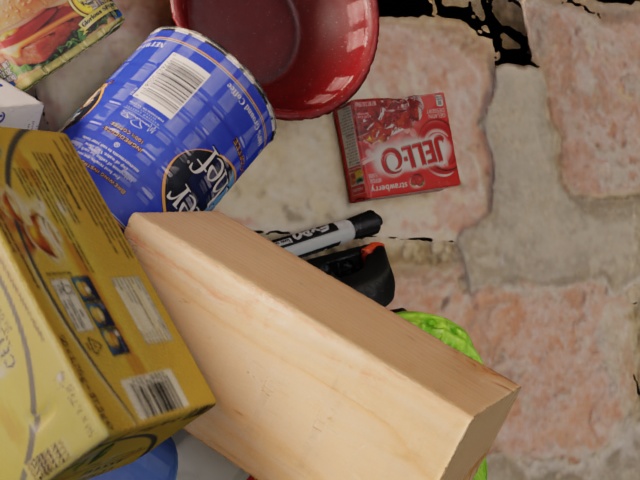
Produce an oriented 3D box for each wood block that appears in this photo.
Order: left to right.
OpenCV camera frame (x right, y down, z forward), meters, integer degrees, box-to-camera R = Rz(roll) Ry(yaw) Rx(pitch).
[{"bbox_3d":[-0.014,0.070,0.564,0.090,0.206,0.090,-4,121,-65],"label":"wood block"}]

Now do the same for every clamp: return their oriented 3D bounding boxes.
[{"bbox_3d":[-0.012,0.041,0.706,0.171,0.120,0.039,-34,128,-59],"label":"clamp"}]

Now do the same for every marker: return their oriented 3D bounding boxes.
[{"bbox_3d":[-0.005,0.001,0.753,0.120,0.020,0.020,-17,92,-32],"label":"marker"}]

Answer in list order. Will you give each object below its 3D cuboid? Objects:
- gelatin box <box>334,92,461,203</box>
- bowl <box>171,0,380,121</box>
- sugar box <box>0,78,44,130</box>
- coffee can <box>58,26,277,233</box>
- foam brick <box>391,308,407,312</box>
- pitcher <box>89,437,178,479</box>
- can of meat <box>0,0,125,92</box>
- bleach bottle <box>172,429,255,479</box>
[{"bbox_3d":[0.059,-0.069,0.795,0.089,0.030,0.073,-9,88,-32],"label":"gelatin box"},{"bbox_3d":[-0.039,-0.156,0.732,0.161,0.055,0.162,5,81,-31],"label":"bowl"},{"bbox_3d":[-0.236,-0.064,0.539,0.175,0.093,0.048,-14,130,-60],"label":"sugar box"},{"bbox_3d":[-0.107,-0.046,0.648,0.102,0.103,0.140,46,63,-18],"label":"coffee can"},{"bbox_3d":[0.032,0.091,0.743,0.078,0.051,0.053,-38,102,-29],"label":"foam brick"},{"bbox_3d":[-0.193,0.081,0.570,0.242,0.145,0.149,40,94,-25],"label":"pitcher"},{"bbox_3d":[-0.180,-0.140,0.645,0.102,0.058,0.084,-42,107,-29],"label":"can of meat"},{"bbox_3d":[-0.047,0.204,0.675,0.102,0.068,0.251,-33,98,-29],"label":"bleach bottle"}]
